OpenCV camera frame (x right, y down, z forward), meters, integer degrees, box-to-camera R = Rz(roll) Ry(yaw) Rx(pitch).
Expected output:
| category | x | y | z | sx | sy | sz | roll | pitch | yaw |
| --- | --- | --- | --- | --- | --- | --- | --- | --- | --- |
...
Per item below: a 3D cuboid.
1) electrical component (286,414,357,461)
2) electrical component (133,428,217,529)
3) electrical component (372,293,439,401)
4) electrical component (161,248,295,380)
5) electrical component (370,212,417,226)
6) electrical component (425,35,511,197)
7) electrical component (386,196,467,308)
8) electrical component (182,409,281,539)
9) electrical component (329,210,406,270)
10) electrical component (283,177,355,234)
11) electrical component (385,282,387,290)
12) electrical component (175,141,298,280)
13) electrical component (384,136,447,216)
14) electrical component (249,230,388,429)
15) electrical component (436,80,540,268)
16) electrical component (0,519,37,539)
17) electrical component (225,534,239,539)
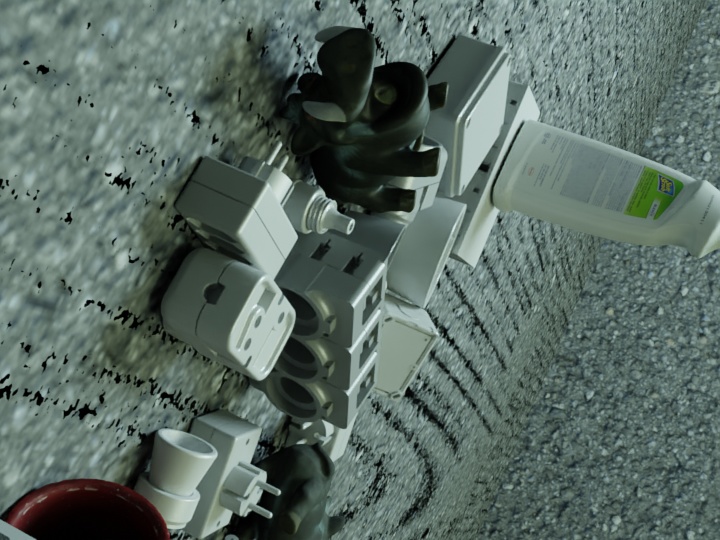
| category | x | y | z | sx | sy | sz | roll | pitch | yaw |
| --- | --- | --- | --- | --- | --- | --- | --- | --- | --- |
| electrical component | -0.041 | 0.144 | 0.993 | 0.077 | 0.047 | 0.065 | -19 | 129 | -67 |
| electrical component | -0.128 | 0.142 | 0.736 | 0.055 | 0.045 | 0.045 | -68 | 163 | 4 |
| electrical component | 0.021 | 0.075 | 1.028 | 0.096 | 0.062 | 0.061 | -59 | -158 | 17 |
| electrical component | -0.086 | 0.027 | 0.691 | 0.053 | 0.059 | 0.095 | -63 | 162 | -14 |
| electrical component | 0.024 | -0.042 | 0.970 | 0.046 | 0.040 | 0.040 | -64 | 163 | 8 |
| electrical component | 0.093 | -0.145 | 1.014 | 0.108 | 0.056 | 0.108 | -56 | 160 | -31 |
| electrical component | 0.054 | -0.024 | 1.033 | 0.108 | 0.060 | 0.108 | 22 | 90 | -83 |
| electrical component | -0.095 | 0.159 | 0.802 | 0.083 | 0.076 | 0.047 | -70 | 163 | 9 |
| electrical component | 0.000 | 0.000 | 0.906 | 0.099 | 0.064 | 0.099 | -55 | 159 | -33 |
| electrical component | -0.033 | -0.041 | 0.760 | 0.035 | 0.061 | 0.035 | -55 | 159 | -34 |
| electrical component | -0.002 | 0.031 | 0.975 | 0.081 | 0.043 | 0.043 | -58 | 160 | -28 |
| electrical component | -0.067 | -0.046 | 0.678 | 0.075 | 0.047 | 0.083 | -61 | 161 | -15 |
| electrical component | 0.035 | -0.086 | 0.920 | 0.095 | 0.054 | 0.059 | -24 | 134 | -65 |
| electrical component | -0.036 | 0.045 | 0.811 | 0.061 | 0.089 | 0.150 | -53 | 158 | -38 |
| electrical component | 0.122 | -0.105 | 1.143 | 0.186 | 0.060 | 0.105 | -67 | 163 | -1 |
| electrical component | -0.199 | 0.224 | 0.526 | 0.186 | 0.105 | 0.060 | -68 | 163 | 1 |
| electrical component | -0.117 | 0.262 | 0.924 | 0.040 | 0.040 | 0.078 | -35 | 144 | -60 |
